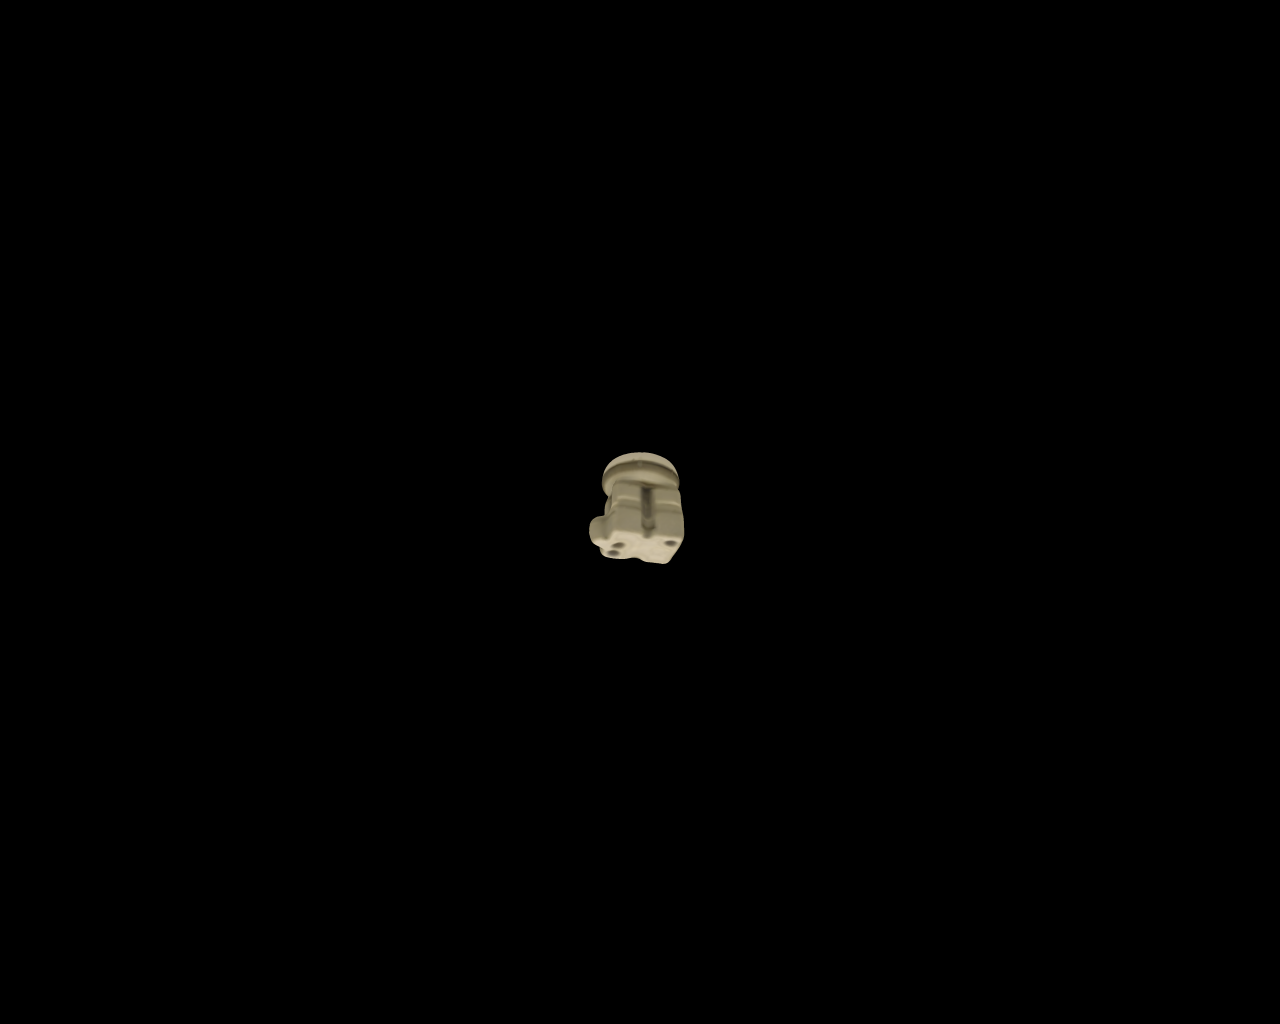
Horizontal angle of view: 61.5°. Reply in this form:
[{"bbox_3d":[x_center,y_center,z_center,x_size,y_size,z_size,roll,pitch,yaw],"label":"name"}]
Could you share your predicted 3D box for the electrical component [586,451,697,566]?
[{"bbox_3d":[0.001,-0.003,0.650,0.066,0.055,0.048,8,-32,-14],"label":"electrical component"}]
